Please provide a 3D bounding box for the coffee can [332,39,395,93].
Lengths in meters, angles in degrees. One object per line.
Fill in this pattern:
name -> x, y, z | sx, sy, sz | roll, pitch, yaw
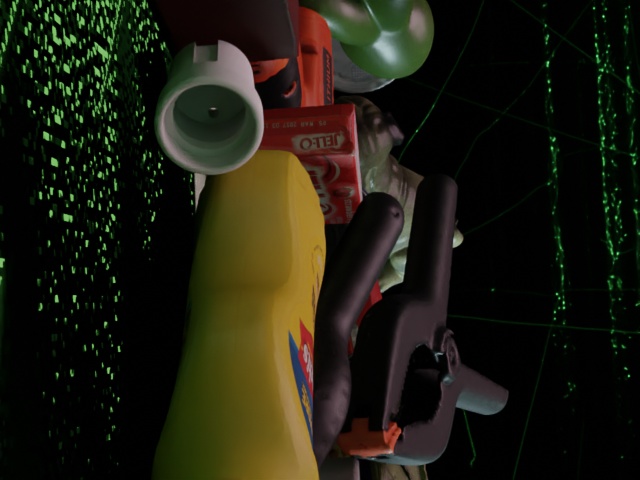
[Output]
coffee can -> 0.023, -0.186, 0.927 | 0.140, 0.102, 0.103 | -112, -162, -75

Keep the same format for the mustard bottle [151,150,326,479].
mustard bottle -> -0.028, 0.054, 0.401 | 0.191, 0.058, 0.096 | -88, -179, -52

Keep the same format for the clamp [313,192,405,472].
clamp -> -0.006, 0.053, 0.509 | 0.120, 0.039, 0.171 | -46, -154, 34

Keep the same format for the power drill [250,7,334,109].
power drill -> -0.029, -0.136, 0.566 | 0.187, 0.057, 0.184 | 72, 20, -68

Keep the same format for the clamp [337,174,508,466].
clamp -> 0.064, 0.074, 0.616 | 0.209, 0.036, 0.164 | -53, 128, -56

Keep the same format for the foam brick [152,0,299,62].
foam brick -> -0.037, -0.109, 0.417 | 0.078, 0.053, 0.051 | 78, 10, -73

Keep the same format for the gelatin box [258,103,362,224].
gelatin box -> -0.016, -0.035, 0.541 | 0.089, 0.073, 0.030 | 79, 10, -69

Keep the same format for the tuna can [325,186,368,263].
tuna can -> -0.004, 0.001, 0.620 | 0.033, 0.086, 0.086 | 30, 57, -84

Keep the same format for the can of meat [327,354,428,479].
can of meat -> 0.010, 0.120, 0.624 | 0.057, 0.084, 0.102 | 28, 49, -53

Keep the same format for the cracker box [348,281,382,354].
cracker box -> 0.024, 0.085, 0.820 | 0.213, 0.072, 0.164 | 67, 10, -59
